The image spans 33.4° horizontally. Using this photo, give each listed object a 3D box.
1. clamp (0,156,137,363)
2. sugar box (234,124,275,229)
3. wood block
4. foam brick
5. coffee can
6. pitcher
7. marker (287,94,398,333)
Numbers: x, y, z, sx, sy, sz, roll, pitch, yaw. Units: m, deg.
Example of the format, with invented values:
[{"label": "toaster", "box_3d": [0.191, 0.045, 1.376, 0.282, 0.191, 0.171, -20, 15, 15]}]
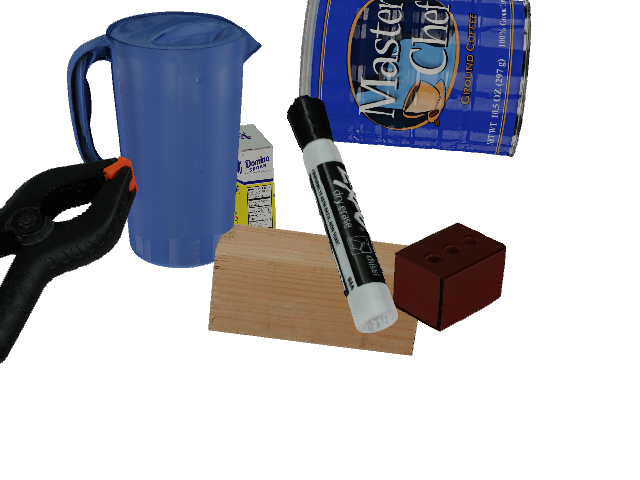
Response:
[{"label": "clamp", "box_3d": [-0.196, -0.002, 0.686, 0.120, 0.039, 0.171, 31, 55, 17]}, {"label": "sugar box", "box_3d": [-0.086, -0.046, 1.320, 0.048, 0.176, 0.093, -11, 26, -15]}, {"label": "wood block", "box_3d": [-0.004, 0.049, 1.089, 0.206, 0.091, 0.090, 8, 19, 1]}, {"label": "foam brick", "box_3d": [0.103, 0.028, 0.853, 0.078, 0.051, 0.053, -24, 38, -37]}, {"label": "coffee can", "box_3d": [0.061, -0.112, 0.705, 0.140, 0.103, 0.103, 5, 0, 5]}, {"label": "pitcher", "box_3d": [-0.152, -0.098, 1.064, 0.149, 0.243, 0.144, 13, 28, 20]}, {"label": "marker", "box_3d": [0.008, -0.016, 0.480, 0.020, 0.121, 0.020, -14, -28, -8]}]
